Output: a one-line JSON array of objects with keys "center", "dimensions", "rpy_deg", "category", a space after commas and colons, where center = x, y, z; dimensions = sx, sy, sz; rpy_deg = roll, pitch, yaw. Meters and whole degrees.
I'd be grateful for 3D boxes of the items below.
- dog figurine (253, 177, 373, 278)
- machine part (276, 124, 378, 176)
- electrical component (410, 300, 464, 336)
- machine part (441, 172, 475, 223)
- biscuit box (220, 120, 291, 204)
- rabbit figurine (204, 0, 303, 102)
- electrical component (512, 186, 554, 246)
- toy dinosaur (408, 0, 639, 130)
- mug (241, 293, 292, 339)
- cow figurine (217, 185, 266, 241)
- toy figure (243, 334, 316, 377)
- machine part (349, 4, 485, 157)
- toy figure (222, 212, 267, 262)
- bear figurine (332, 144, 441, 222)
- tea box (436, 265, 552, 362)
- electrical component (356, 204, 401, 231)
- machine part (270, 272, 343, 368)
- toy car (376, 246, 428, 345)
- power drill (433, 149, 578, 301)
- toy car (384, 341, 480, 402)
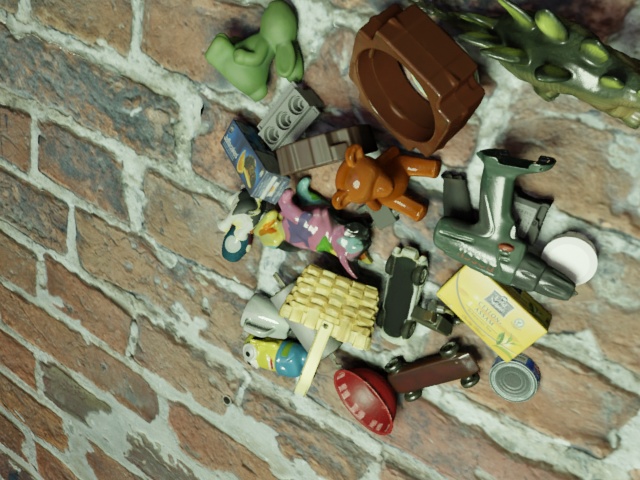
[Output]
[{"center": [-0.002, -0.003, 1.049], "dimensions": [0.219, 0.108, 0.191], "rpy_deg": [45, 122, 7], "category": "dog figurine"}, {"center": [0.011, -0.160, 0.950], "dimensions": [0.179, 0.179, 0.056], "rpy_deg": [-10, 99, 33], "category": "machine part"}, {"center": [0.214, 0.142, 0.977], "dimensions": [0.078, 0.102, 0.045], "rpy_deg": [22, 80, 49], "category": "electrical component"}, {"center": [0.239, -0.050, 0.932], "dimensions": [0.084, 0.039, 0.138], "rpy_deg": [-3, 107, 40], "category": "machine part"}, {"center": [-0.129, -0.155, 1.038], "dimensions": [0.062, 0.059, 0.203], "rpy_deg": [-56, 43, 22], "category": "biscuit box"}, {"center": [-0.102, -0.352, 0.987], "dimensions": [0.170, 0.121, 0.159], "rpy_deg": [-44, 85, 19], "category": "rabbit figurine"}, {"center": [0.324, -0.023, 0.884], "dimensions": [0.075, 0.048, 0.119], "rpy_deg": [29, 117, 20], "category": "electrical component"}, {"center": [0.299, -0.260, 0.729], "dimensions": [0.472, 0.198, 0.105], "rpy_deg": [45, 117, 49], "category": "toy dinosaur"}, {"center": [-0.114, 0.176, 1.179], "dimensions": [0.107, 0.109, 0.080], "rpy_deg": [20, 111, 8], "category": "mug"}, {"center": [-0.137, -0.083, 1.068], "dimensions": [0.068, 0.167, 0.098], "rpy_deg": [34, 127, -19], "category": "cow figurine"}, {"center": [-0.089, 0.258, 1.204], "dimensions": [0.180, 0.089, 0.082], "rpy_deg": [7, 97, 20], "category": "toy figure"}, {"center": [0.144, -0.242, 0.831], "dimensions": [0.087, 0.201, 0.201], "rpy_deg": [-40, 81, -10], "category": "machine part"}, {"center": [-0.168, -0.021, 1.171], "dimensions": [0.064, 0.058, 0.154], "rpy_deg": [18, 120, -19], "category": "toy figure"}, {"center": [0.109, -0.096, 0.888], "dimensions": [0.132, 0.196, 0.120], "rpy_deg": [21, 103, 20], "category": "bear figurine"}, {"center": [0.300, 0.113, 0.931], "dimensions": [0.170, 0.068, 0.098], "rpy_deg": [44, 123, 12], "category": "tea box"}, {"center": [0.116, -0.055, 1.011], "dimensions": [0.094, 0.021, 0.063], "rpy_deg": [-29, 90, 35], "category": "electrical component"}, {"center": [-0.028, 0.170, 1.139], "dimensions": [0.079, 0.079, 0.243], "rpy_deg": [-38, 87, 34], "category": "machine part"}, {"center": [0.157, 0.106, 1.022], "dimensions": [0.074, 0.056, 0.201], "rpy_deg": [20, 114, 30], "category": "toy car"}, {"center": [0.299, -0.030, 0.827], "dimensions": [0.232, 0.086, 0.207], "rpy_deg": [19, 122, 27], "category": "power drill"}, {"center": [0.216, 0.252, 1.037], "dimensions": [0.202, 0.053, 0.089], "rpy_deg": [-31, 94, 39], "category": "toy car"}]
